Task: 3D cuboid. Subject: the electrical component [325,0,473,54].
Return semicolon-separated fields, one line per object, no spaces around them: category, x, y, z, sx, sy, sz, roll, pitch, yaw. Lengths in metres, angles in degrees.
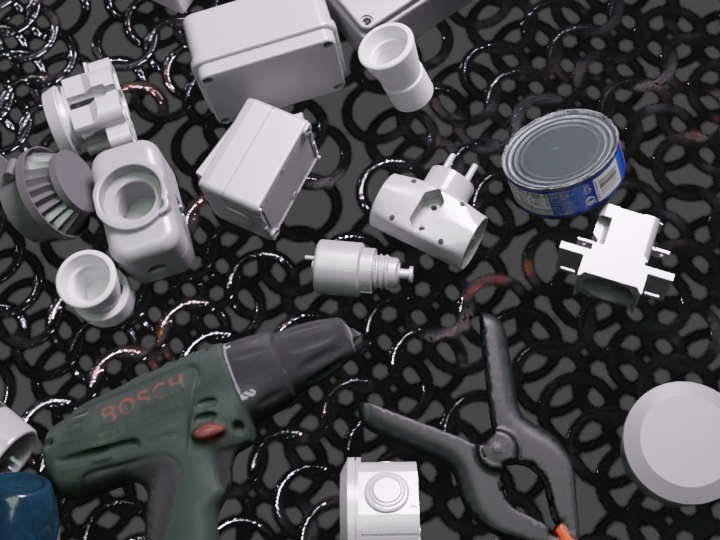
electrical component;0.019;-0.239;0.863;0.109;0.056;0.108;-34;71;-6

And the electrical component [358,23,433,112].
electrical component;0.031;-0.152;0.826;0.044;0.065;0.044;-12;58;19

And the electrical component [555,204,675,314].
electrical component;0.185;-0.010;0.772;0.081;0.042;0.063;17;70;11

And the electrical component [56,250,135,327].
electrical component;-0.194;0.015;0.796;0.045;0.055;0.045;-2;70;5

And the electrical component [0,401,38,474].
electrical component;-0.265;0.122;0.767;0.047;0.055;0.055;32;77;12

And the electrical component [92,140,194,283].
electrical component;-0.165;-0.046;0.813;0.054;0.059;0.095;-17;70;0

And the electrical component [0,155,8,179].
electrical component;-0.319;-0.079;0.850;0.081;0.042;0.063;39;80;18

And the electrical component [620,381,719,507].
electrical component;0.214;0.118;0.718;0.080;0.051;0.080;-2;70;5

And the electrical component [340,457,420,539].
electrical component;0.013;0.164;0.709;0.051;0.080;0.080;-1;70;0

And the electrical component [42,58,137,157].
electrical component;-0.214;-0.123;0.847;0.057;0.058;0.078;-18;70;-4

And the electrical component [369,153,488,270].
electrical component;0.059;-0.051;0.799;0.077;0.043;0.079;27;75;15

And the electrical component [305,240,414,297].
electrical component;0.000;0.000;0.788;0.078;0.040;0.040;5;71;8

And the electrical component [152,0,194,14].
electrical component;-0.130;-0.255;0.889;0.076;0.047;0.083;28;76;16

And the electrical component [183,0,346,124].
electrical component;-0.073;-0.167;0.837;0.113;0.078;0.057;-17;67;0

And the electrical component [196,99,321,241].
electrical component;-0.075;-0.083;0.815;0.061;0.061;0.096;24;75;14
